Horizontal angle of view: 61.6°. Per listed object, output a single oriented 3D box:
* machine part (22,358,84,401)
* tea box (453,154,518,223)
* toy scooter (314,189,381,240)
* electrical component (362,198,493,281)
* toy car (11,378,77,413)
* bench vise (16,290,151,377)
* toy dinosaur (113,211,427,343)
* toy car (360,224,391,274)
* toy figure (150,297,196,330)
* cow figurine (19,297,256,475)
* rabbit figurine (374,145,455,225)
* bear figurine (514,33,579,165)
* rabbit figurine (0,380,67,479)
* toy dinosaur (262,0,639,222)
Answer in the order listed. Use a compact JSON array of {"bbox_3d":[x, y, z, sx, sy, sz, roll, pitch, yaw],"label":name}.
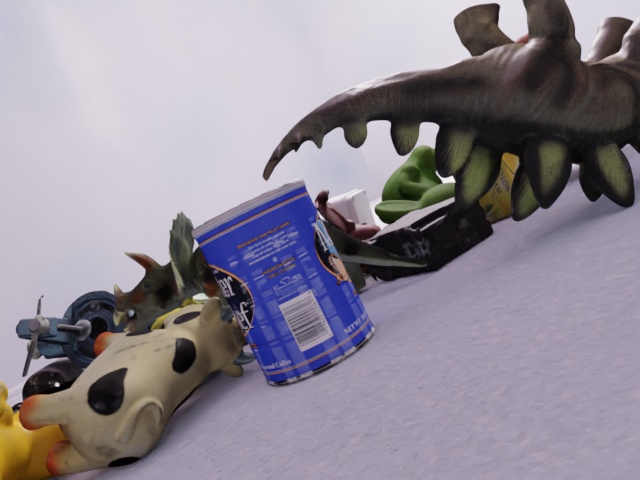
[{"bbox_3d":[-0.447,0.244,0.940,0.079,0.079,0.243,-26,4,-5],"label":"machine part"},{"bbox_3d":[0.242,-0.091,0.721,0.068,0.098,0.169,-25,5,36],"label":"tea box"},{"bbox_3d":[-0.002,-0.003,0.828,0.184,0.135,0.075,-25,23,14],"label":"toy scooter"},{"bbox_3d":[0.128,-0.007,0.627,0.134,0.058,0.115,-29,6,-33],"label":"electrical component"},{"bbox_3d":[-0.338,0.215,0.732,0.202,0.056,0.073,-22,10,17],"label":"toy car"},{"bbox_3d":[-0.386,0.141,0.833,0.224,0.129,0.240,-1,-12,8],"label":"bench vise"},{"bbox_3d":[-0.080,0.019,0.661,0.405,0.192,0.131,-26,5,28],"label":"toy dinosaur"},{"bbox_3d":[0.035,0.034,0.744,0.202,0.053,0.089,-21,15,18],"label":"toy car"},{"bbox_3d":[-0.218,0.139,0.817,0.089,0.082,0.180,-39,12,-21],"label":"toy figure"},{"bbox_3d":[-0.137,0.112,0.468,0.127,0.085,0.195,-6,17,16],"label":"cow figurine"},{"bbox_3d":[0.156,-0.059,0.792,0.159,0.121,0.170,-30,19,-9],"label":"rabbit figurine"},{"bbox_3d":[0.297,-0.172,0.706,0.132,0.195,0.120,-21,10,41],"label":"bear figurine"},{"bbox_3d":[-0.266,0.183,0.440,0.162,0.122,0.173,-35,-14,21],"label":"rabbit figurine"},{"bbox_3d":[0.183,-0.119,0.461,0.472,0.198,0.105,-2,-5,-11],"label":"toy dinosaur"}]
